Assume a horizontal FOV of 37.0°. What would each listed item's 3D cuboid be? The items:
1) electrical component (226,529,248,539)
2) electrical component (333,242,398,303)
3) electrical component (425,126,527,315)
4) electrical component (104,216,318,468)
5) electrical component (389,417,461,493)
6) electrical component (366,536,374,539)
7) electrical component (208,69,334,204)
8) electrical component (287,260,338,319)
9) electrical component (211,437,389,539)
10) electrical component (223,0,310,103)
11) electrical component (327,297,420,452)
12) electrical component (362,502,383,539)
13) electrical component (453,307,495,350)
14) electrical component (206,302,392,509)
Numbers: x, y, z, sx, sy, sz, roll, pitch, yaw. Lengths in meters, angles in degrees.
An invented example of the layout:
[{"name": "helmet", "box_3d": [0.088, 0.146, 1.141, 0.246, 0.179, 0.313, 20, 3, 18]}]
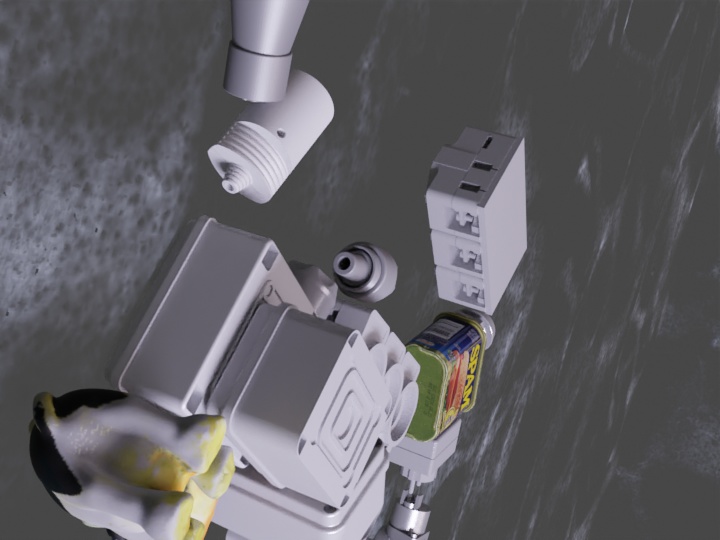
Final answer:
[{"name": "electrical component", "box_3d": [-0.054, 0.157, 0.763, 0.089, 0.056, 0.050, -69, 157, -9]}, {"name": "electrical component", "box_3d": [0.000, 0.000, 0.789, 0.062, 0.043, 0.043, 23, 85, -66]}, {"name": "electrical component", "box_3d": [0.104, -0.045, 0.972, 0.089, 0.062, 0.150, -58, 154, -31]}, {"name": "electrical component", "box_3d": [-0.080, 0.043, 0.619, 0.108, 0.056, 0.108, -64, 156, -20]}, {"name": "electrical component", "box_3d": [0.060, 0.182, 1.055, 0.066, 0.047, 0.076, -27, 130, -60]}, {"name": "electrical component", "box_3d": [-0.003, 0.282, 0.971, 0.050, 0.056, 0.089, -54, 151, -38]}, {"name": "electrical component", "box_3d": [-0.053, -0.073, 0.612, 0.081, 0.043, 0.043, -56, 153, -34]}, {"name": "electrical component", "box_3d": [-0.045, 0.028, 0.706, 0.062, 0.043, 0.043, -59, 154, -25]}, {"name": "electrical component", "box_3d": [-0.046, 0.131, 0.689, 0.078, 0.113, 0.057, -49, 151, -44]}, {"name": "electrical component", "box_3d": [-0.053, -0.124, 0.581, 0.044, 0.044, 0.065, -33, 140, -57]}, {"name": "electrical component", "box_3d": [-0.007, 0.087, 0.812, 0.089, 0.062, 0.150, -66, 157, -14]}, {"name": "electrical component", "box_3d": [-0.005, 0.202, 0.924, 0.079, 0.044, 0.077, 6, 101, -67]}, {"name": "electrical component", "box_3d": [0.104, 0.067, 1.076, 0.055, 0.048, 0.066, -35, 138, -44]}, {"name": "electrical component", "box_3d": [-0.031, 0.077, 0.604, 0.078, 0.057, 0.113, -63, 156, -21]}]
